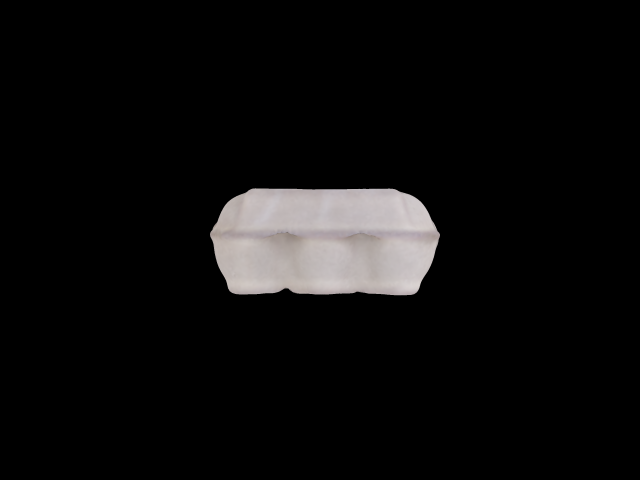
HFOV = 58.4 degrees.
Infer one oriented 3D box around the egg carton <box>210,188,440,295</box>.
[{"bbox_3d":[0.004,0.001,0.400,0.150,0.069,0.107,0,0,0],"label":"egg carton"}]
